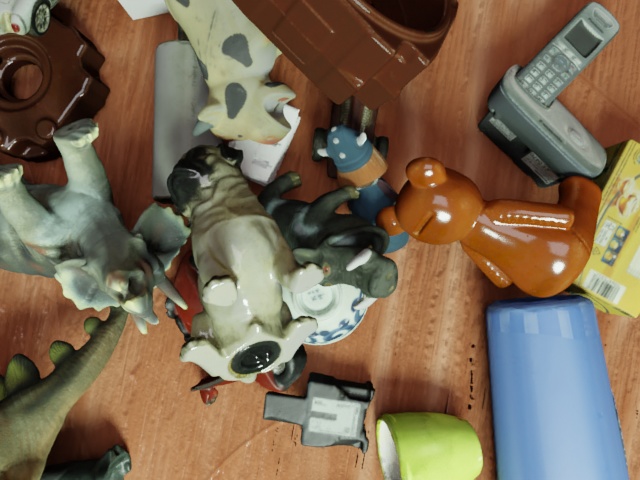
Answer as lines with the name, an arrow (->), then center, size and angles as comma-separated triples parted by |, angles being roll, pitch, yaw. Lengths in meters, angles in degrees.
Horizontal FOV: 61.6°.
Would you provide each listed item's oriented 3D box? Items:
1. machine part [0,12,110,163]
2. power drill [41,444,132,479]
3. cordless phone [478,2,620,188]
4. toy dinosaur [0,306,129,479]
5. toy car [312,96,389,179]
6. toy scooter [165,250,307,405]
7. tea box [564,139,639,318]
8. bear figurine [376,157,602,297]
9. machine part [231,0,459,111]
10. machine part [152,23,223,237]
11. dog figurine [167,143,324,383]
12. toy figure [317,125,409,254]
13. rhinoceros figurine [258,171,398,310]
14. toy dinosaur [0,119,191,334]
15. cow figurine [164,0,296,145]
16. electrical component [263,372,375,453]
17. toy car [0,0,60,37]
machine part -> -0.335, -0.181, 0.606 | 0.179, 0.056, 0.179 | 0, 86, 0
power drill -> -0.312, 0.304, 0.583 | 0.207, 0.086, 0.232 | -3, 85, 7
cordless phone -> 0.284, -0.161, 0.595 | 0.146, 0.089, 0.184 | 44, 84, 2
toy dinosaur -> -0.318, 0.217, 0.499 | 0.199, 0.105, 0.471 | 35, 60, 16
toy car -> 0.043, -0.168, 0.609 | 0.089, 0.053, 0.202 | 9, 87, -3
toy scooter -> -0.110, 0.104, 0.586 | 0.135, 0.075, 0.184 | -45, 77, 22
tea box -> 0.329, -0.012, 0.594 | 0.098, 0.068, 0.169 | 30, 87, 1
bear figurine -> 0.169, -0.025, 0.549 | 0.196, 0.120, 0.132 | 27, 44, 6
machine part -> 0.027, -0.238, 0.491 | 0.201, 0.087, 0.201 | 42, 47, -15
machine part -> -0.144, -0.125, 0.594 | 0.079, 0.079, 0.243 | -1, 88, 0
dog figurine -> -0.089, 0.020, 0.516 | 0.121, 0.191, 0.172 | 2, 127, -32
toy figure -> 0.049, -0.057, 0.580 | 0.064, 0.058, 0.154 | -22, 112, 7
rhinoceros figurine -> -0.001, -0.002, 0.544 | 0.191, 0.073, 0.112 | 25, 49, 33
toy dinosaur -> -0.295, -0.012, 0.557 | 0.405, 0.131, 0.191 | 6, 132, 30
cow figurine -> -0.087, -0.181, 0.524 | 0.127, 0.085, 0.195 | -29, 89, 21
electrical component -> -0.002, 0.189, 0.596 | 0.119, 0.048, 0.074 | 5, 88, 0
toy car -> -0.304, -0.280, 0.567 | 0.073, 0.056, 0.202 | 14, 50, -5
